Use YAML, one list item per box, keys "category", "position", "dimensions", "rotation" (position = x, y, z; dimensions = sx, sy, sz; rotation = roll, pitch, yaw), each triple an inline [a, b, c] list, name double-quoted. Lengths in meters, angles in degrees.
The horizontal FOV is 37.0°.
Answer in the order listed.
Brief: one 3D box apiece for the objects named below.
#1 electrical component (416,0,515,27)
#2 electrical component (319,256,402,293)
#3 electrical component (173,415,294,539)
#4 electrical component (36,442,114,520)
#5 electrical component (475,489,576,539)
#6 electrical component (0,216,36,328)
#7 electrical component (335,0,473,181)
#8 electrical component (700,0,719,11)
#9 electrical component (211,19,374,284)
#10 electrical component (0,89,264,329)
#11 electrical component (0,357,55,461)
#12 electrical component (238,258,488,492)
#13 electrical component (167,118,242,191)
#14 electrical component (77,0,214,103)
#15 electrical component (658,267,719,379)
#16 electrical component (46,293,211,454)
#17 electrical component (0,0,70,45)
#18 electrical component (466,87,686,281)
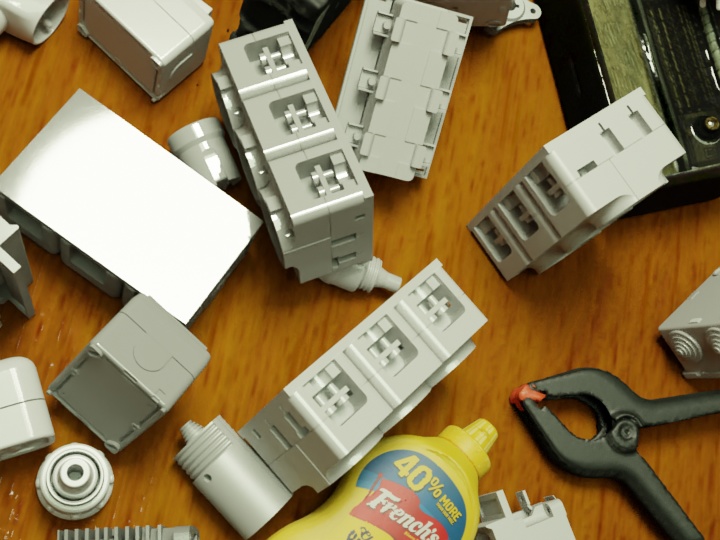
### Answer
- category: "electrical component"
  position: [0.072, -0.219, 0.811]
  dimensions: [0.100, 0.099, 0.048]
  rotation: [1, 84, 3]
- category: "electrical component"
  position: [0.000, 0.000, 0.765]
  dimensions: [0.061, 0.035, 0.035]
  rotation: [22, 69, -10]
- category: "electrical component"
  position: [-0.086, 0.130, 0.698]
  dimensions: [0.043, 0.043, 0.081]
  rotation: [-42, 87, -22]
- category: "electrical component"
  position: [-0.176, 0.128, 0.664]
  dimensions: [0.048, 0.062, 0.048]
  rotation: [4, 72, -14]
- category: "electrical component"
  position: [0.113, 0.187, 0.734]
  dimensions: [0.064, 0.042, 0.081]
  rotation: [-16, 79, -20]
- category: "electrical component"
  position: [-0.242, -0.002, 0.655]
  dimensions: [0.079, 0.121, 0.063]
  rotation: [43, 71, 1]
- category: "electrical component"
  position: [0.029, -0.129, 0.766]
  dimensions: [0.079, 0.063, 0.121]
  rotation: [12, 105, -12]
- category: "electrical component"
  position: [0.268, -0.236, 0.817]
  dimensions: [0.047, 0.083, 0.075]
  rotation: [-15, 114, -20]
- category: "electrical component"
  position: [-0.047, -0.078, 0.726]
  dimensions: [0.062, 0.089, 0.150]
  rotation: [-19, 65, -9]
- category: "electrical component"
  position: [-0.154, -0.034, 0.719]
  dimensions: [0.150, 0.061, 0.089]
  rotation: [36, 68, -2]
- category: "electrical component"
  position: [-0.243, 0.090, 0.662]
  dimensions: [0.095, 0.053, 0.059]
  rotation: [-15, 78, -19]
- category: "electrical component"
  position: [0.006, 0.072, 0.699]
  dimensions: [0.061, 0.089, 0.150]
  rotation: [49, 55, 3]
- category: "electrical component"
  position: [-0.109, -0.078, 0.758]
  dimensions: [0.040, 0.040, 0.046]
  rotation: [-25, 87, -20]
- category: "electrical component"
  position: [-0.155, -0.181, 0.764]
  dimensions: [0.096, 0.061, 0.061]
  rotation: [44, 68, 1]
- category: "electrical component"
  position: [0.283, 0.034, 0.796]
  dimensions: [0.100, 0.100, 0.048]
  rotation: [-39, 99, -22]
- category: "electrical component"
  position: [-0.147, 0.066, 0.680]
  dimensions: [0.062, 0.096, 0.061]
  rotation: [44, 46, -7]
- category: "electrical component"
  position: [-0.258, -0.184, 0.748]
  dimensions: [0.077, 0.043, 0.079]
  rotation: [35, 68, -3]
- category: "electrical component"
  position: [0.150, -0.052, 0.758]
  dimensions: [0.089, 0.150, 0.061]
  rotation: [-32, 83, -21]
